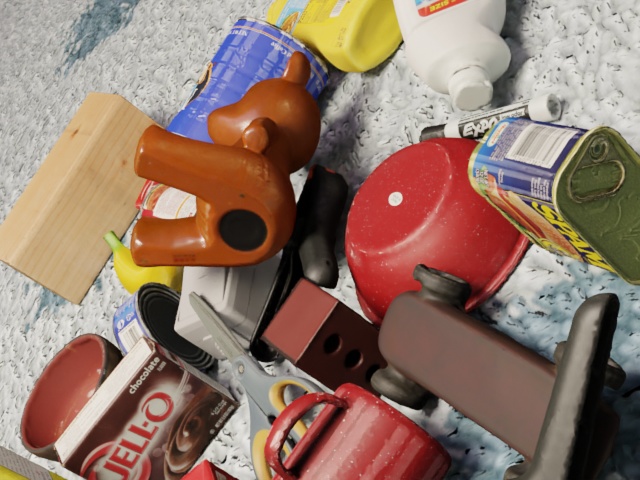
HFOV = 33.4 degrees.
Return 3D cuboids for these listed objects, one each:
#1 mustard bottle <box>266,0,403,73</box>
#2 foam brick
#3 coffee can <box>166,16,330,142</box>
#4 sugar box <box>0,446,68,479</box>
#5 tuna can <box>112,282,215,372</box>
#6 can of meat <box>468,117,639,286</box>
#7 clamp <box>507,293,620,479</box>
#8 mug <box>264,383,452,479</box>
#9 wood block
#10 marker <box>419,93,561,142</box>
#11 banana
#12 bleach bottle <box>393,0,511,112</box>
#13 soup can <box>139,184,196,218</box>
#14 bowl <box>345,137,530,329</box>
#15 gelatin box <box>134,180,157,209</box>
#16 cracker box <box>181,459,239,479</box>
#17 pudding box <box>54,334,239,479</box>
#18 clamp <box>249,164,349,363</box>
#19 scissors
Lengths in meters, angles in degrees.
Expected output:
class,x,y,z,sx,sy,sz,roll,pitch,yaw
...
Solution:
class,x,y,z,sx,sy,sz,roll,pitch,yaw
mustard bottle,0.004,-0.207,1.003,0.192,0.058,0.096,19,73,55
foam brick,0.010,0.071,0.718,0.053,0.078,0.051,-56,35,-4
coffee can,-0.069,-0.115,0.965,0.103,0.102,0.140,15,70,55
sugar box,-0.200,0.213,0.748,0.093,0.176,0.048,-52,31,1
tuna can,-0.127,0.078,0.869,0.034,0.086,0.086,-40,35,20
can of meat,0.147,-0.026,0.624,0.057,0.102,0.084,-55,31,-6
clamp,0.115,0.138,0.524,0.210,0.036,0.164,-39,65,27
mug,0.016,0.132,0.624,0.081,0.117,0.093,-53,29,-11
wood block,-0.251,-0.047,1.132,0.091,0.090,0.206,16,72,56
marker,0.121,-0.085,0.784,0.121,0.020,0.020,-11,51,45
banana,-0.153,0.026,0.957,0.037,0.069,0.198,-42,18,-21
bleach bottle,0.110,-0.199,0.853,0.102,0.068,0.251,-9,49,4
soup can,-0.109,-0.014,0.950,0.102,0.068,0.068,17,72,54
bowl,0.071,-0.016,0.747,0.162,0.055,0.162,-32,38,29
gelatin box,-0.141,-0.067,1.072,0.073,0.030,0.089,-4,56,49
cracker box,-0.107,0.273,0.676,0.214,0.072,0.164,-44,35,11
pudding box,-0.132,0.141,0.811,0.113,0.090,0.039,-53,33,-2
clamp,-0.005,0.001,0.813,0.120,0.039,0.171,-40,30,50
scissors,-0.053,0.114,0.764,0.202,0.016,0.096,26,104,49
